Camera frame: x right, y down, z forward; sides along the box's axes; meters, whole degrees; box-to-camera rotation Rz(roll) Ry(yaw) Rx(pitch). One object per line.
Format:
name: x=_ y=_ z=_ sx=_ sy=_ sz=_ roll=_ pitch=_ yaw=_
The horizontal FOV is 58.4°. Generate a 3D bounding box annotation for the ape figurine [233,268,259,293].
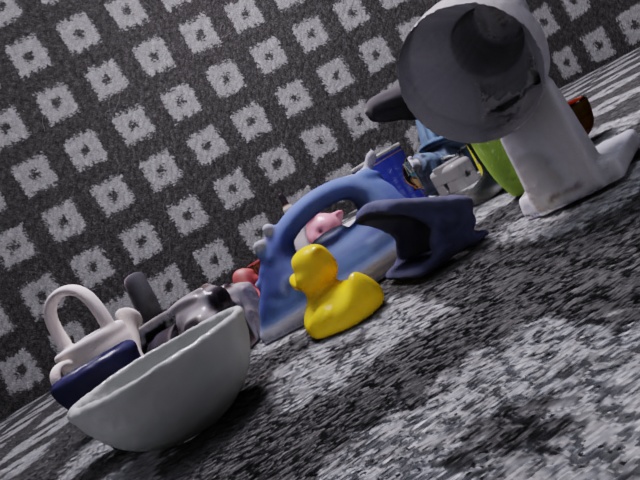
ape figurine: x=-0.096 y=0.083 z=0.853 sx=0.076 sy=0.092 sz=0.077 roll=-32 pitch=4 yaw=-27

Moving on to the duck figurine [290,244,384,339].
duck figurine: x=0.008 y=0.043 z=0.566 sx=0.078 sy=0.086 sz=0.104 roll=-33 pitch=4 yaw=-37

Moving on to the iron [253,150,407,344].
iron: x=0.007 y=0.003 z=0.714 sx=0.258 sy=0.141 sz=0.118 roll=-31 pitch=3 yaw=-12

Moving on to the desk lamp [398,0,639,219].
desk lamp: x=0.184 y=-0.131 z=0.530 sx=0.117 sy=0.213 sz=0.204 roll=-27 pitch=4 yaw=41

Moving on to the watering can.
watering can: x=-0.305 y=0.149 z=0.788 sx=0.101 sy=0.194 sz=0.173 roll=-30 pitch=3 yaw=0

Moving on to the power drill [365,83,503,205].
power drill: x=0.205 y=-0.160 z=0.834 sx=0.230 sy=0.208 sz=0.075 roll=-31 pitch=4 yaw=-12

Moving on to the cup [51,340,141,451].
cup: x=-0.219 y=0.169 z=0.596 sx=0.117 sy=0.095 sz=0.092 roll=-27 pitch=4 yaw=42

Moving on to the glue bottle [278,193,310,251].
glue bottle: x=-0.037 y=-0.016 z=1.128 sx=0.037 sy=0.173 sz=0.078 roll=-29 pitch=4 yaw=20

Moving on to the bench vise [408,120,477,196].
bench vise: x=0.257 y=-0.224 z=1.275 sx=0.121 sy=0.220 sz=0.208 roll=-28 pitch=4 yaw=35

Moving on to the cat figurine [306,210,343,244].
cat figurine: x=-0.005 y=0.006 z=0.984 sx=0.127 sy=0.118 sz=0.067 roll=-30 pitch=3 yaw=11

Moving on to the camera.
camera: x=-0.158 y=0.119 z=0.761 sx=0.136 sy=0.101 sz=0.143 roll=-29 pitch=3 yaw=22

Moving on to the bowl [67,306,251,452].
bowl: x=-0.123 y=0.130 z=0.498 sx=0.167 sy=0.075 sz=0.167 roll=-30 pitch=3 yaw=2

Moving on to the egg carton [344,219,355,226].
egg carton: x=0.061 y=0.004 z=0.858 sx=0.150 sy=0.069 sz=0.107 roll=-29 pitch=3 yaw=16

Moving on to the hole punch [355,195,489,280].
hole punch: x=0.102 y=-0.017 z=0.598 sx=0.101 sy=0.091 sz=0.108 roll=-31 pitch=3 yaw=-16

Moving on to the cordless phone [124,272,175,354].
cordless phone: x=-0.357 y=0.163 z=1.138 sx=0.094 sy=0.185 sz=0.148 roll=-29 pitch=4 yaw=25
